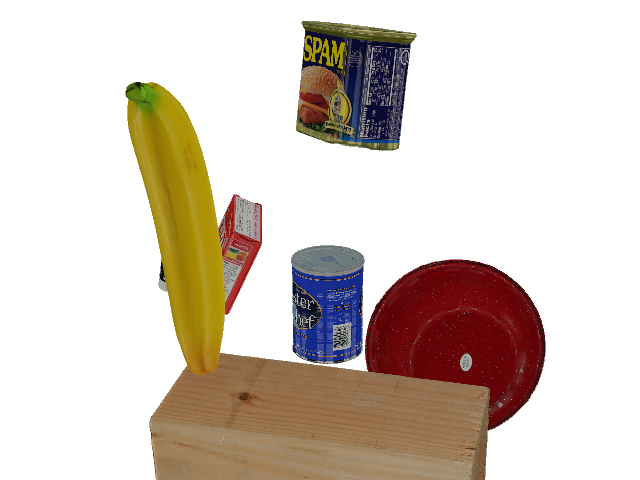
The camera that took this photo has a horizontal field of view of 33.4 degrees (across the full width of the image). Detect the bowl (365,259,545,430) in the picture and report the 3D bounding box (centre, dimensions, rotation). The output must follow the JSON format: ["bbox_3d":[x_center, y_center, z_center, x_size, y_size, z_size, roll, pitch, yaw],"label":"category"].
[{"bbox_3d":[0.121,0.099,0.927,0.162,0.162,0.055,0,6,0],"label":"bowl"}]

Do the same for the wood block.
[{"bbox_3d":[0.003,0.143,0.709,0.206,0.090,0.090,6,28,15],"label":"wood block"}]

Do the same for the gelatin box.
[{"bbox_3d":[-0.078,0.010,0.917,0.030,0.073,0.089,22,21,-13],"label":"gelatin box"}]

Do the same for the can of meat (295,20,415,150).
[{"bbox_3d":[0.023,-0.115,0.786,0.057,0.084,0.102,-1,15,-26],"label":"can of meat"}]

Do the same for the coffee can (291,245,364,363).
[{"bbox_3d":[0.010,0.090,1.516,0.103,0.140,0.103,0,20,0],"label":"coffee can"}]

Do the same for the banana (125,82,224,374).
[{"bbox_3d":[-0.086,-0.015,0.633,0.037,0.198,0.069,-1,32,15],"label":"banana"}]

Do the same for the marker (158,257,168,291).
[{"bbox_3d":[-0.163,0.008,1.168,0.020,0.121,0.020,8,43,-7],"label":"marker"}]
